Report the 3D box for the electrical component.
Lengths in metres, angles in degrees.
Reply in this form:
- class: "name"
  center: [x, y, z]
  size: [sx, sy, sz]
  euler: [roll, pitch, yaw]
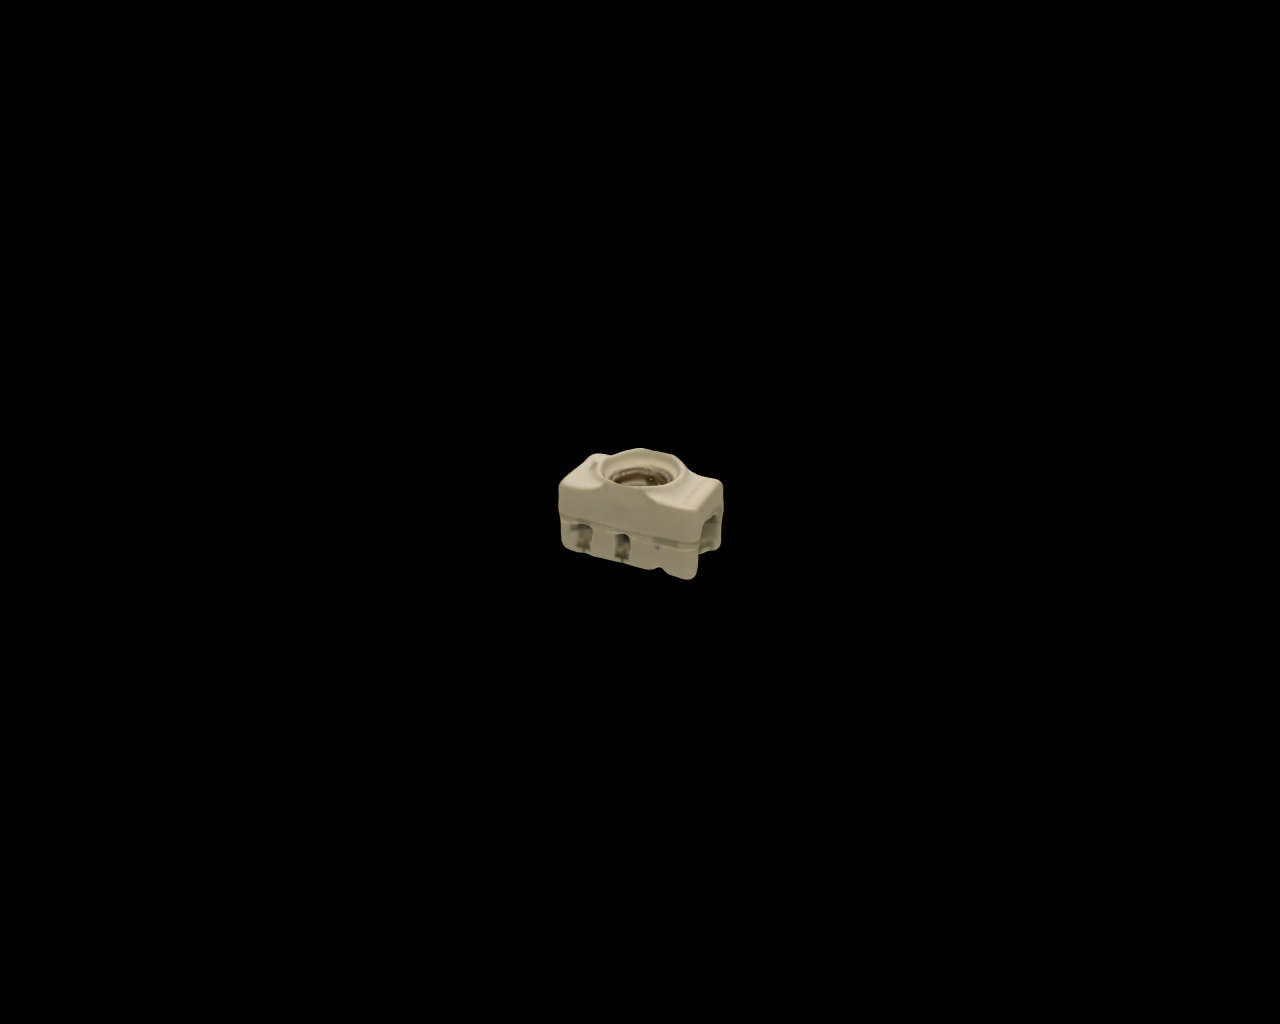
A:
- class: "electrical component"
  center: [0.001, -0.003, 0.650]
  size: [0.089, 0.055, 0.050]
  euler: [13, 32, 22]
